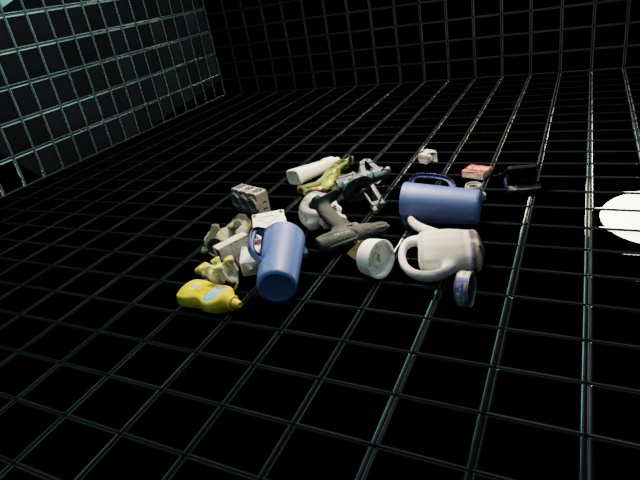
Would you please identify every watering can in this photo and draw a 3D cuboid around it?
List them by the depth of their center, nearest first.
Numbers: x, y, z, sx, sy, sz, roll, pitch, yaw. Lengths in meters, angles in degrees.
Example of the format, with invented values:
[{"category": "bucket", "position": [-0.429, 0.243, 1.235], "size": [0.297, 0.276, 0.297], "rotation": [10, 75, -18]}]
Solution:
[{"category": "watering can", "position": [0.329, 0.009, 1.410], "size": [0.224, 0.102, 0.355], "rotation": [-3, 28, 13]}]

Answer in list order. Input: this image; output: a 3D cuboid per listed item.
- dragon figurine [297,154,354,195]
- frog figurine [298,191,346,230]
[{"category": "dragon figurine", "position": [0.020, -0.245, 2.031], "size": [0.242, 0.120, 0.417], "rotation": [-14, 18, 10]}, {"category": "frog figurine", "position": [0.005, -0.086, 1.703], "size": [0.137, 0.121, 0.162], "rotation": [-45, 40, 2]}]
